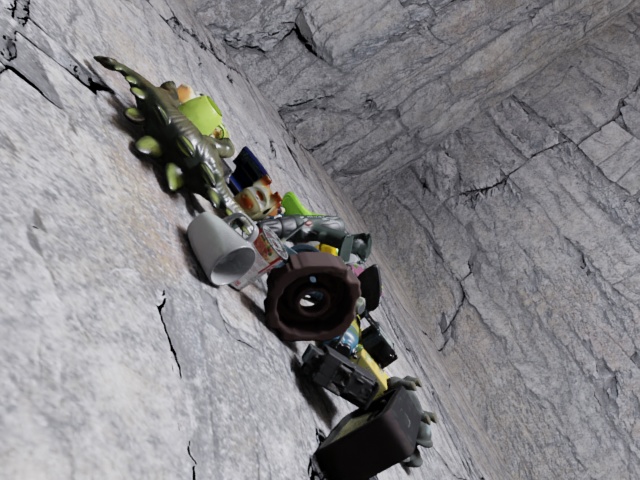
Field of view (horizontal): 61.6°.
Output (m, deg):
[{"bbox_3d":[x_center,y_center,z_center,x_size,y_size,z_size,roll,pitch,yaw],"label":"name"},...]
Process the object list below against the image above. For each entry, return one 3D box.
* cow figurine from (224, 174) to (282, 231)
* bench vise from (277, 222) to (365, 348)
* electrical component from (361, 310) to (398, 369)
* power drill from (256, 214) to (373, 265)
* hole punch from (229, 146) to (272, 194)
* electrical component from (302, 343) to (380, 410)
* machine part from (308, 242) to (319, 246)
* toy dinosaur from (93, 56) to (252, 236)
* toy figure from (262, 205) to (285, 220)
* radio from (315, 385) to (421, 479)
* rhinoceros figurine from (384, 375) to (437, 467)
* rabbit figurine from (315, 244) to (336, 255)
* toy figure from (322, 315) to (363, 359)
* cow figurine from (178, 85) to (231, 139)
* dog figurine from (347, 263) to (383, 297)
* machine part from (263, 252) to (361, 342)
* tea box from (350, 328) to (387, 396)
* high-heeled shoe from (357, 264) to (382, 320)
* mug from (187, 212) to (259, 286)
[{"bbox_3d":[-0.147,-0.077,1.133,0.085,0.127,0.195,55,-4,-3],"label":"cow figurine"},{"bbox_3d":[-0.023,0.074,1.059,0.224,0.129,0.240,38,-9,37],"label":"bench vise"},{"bbox_3d":[0.119,0.215,1.183,0.119,0.048,0.075,51,10,-15],"label":"electrical component"},{"bbox_3d":[-0.002,-0.004,1.195,0.232,0.086,0.208,-5,15,-44],"label":"power drill"},{"bbox_3d":[-0.175,-0.158,1.302,0.142,0.092,0.116,50,4,-3],"label":"hole punch"},{"bbox_3d":[0.030,0.231,0.935,0.134,0.058,0.115,32,-7,-3],"label":"electrical component"},{"bbox_3d":[0.005,0.054,1.496,0.243,0.079,0.079,55,10,2],"label":"machine part"},{"bbox_3d":[-0.234,-0.148,0.969,0.471,0.105,0.199,47,16,-12],"label":"toy dinosaur"},{"bbox_3d":[-0.127,-0.074,1.318,0.058,0.064,0.154,62,10,7],"label":"toy figure"},{"bbox_3d":[0.088,0.311,0.869,0.073,0.131,0.229,59,10,10],"label":"radio"},{"bbox_3d":[0.187,0.385,1.148,0.073,0.112,0.190,16,57,-68],"label":"rhinoceros figurine"},{"bbox_3d":[0.014,0.065,1.373,0.162,0.122,0.173,58,8,-12],"label":"rabbit figurine"},{"bbox_3d":[0.049,0.206,1.154,0.082,0.089,0.180,58,7,-6],"label":"toy figure"},{"bbox_3d":[-0.287,-0.306,1.314,0.167,0.068,0.098,56,3,-18],"label":"cow figurine"},{"bbox_3d":[0.095,0.107,1.670,0.219,0.108,0.191,51,11,-7],"label":"dog figurine"},{"bbox_3d":[-0.016,0.101,0.947,0.179,0.179,0.056,49,8,-32],"label":"machine part"},{"bbox_3d":[0.095,0.277,1.204,0.098,0.068,0.170,53,9,-7],"label":"tea box"},{"bbox_3d":[0.123,0.134,1.438,0.086,0.248,0.145,25,33,3],"label":"high-heeled shoe"},{"bbox_3d":[-0.155,-0.002,0.846,0.107,0.109,0.080,46,7,28],"label":"mug"}]
